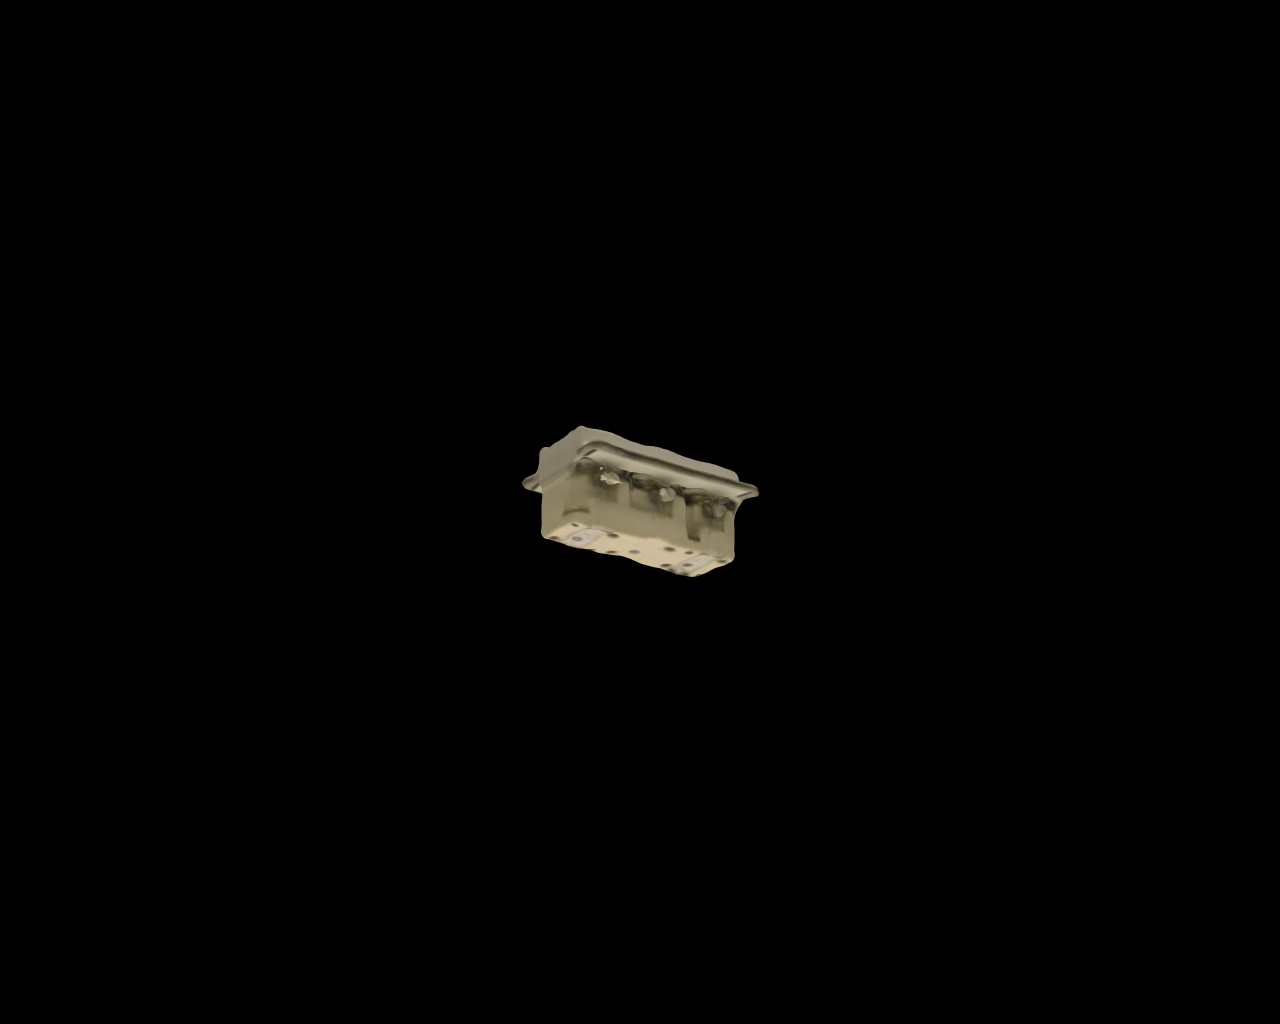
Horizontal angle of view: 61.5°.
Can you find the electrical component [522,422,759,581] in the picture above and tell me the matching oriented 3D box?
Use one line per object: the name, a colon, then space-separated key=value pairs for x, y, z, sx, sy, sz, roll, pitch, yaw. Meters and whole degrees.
electrical component: x=0.001 y=-0.003 z=0.650 sx=0.121 sy=0.063 sz=0.078 roll=16 pitch=-27 yaw=-34
